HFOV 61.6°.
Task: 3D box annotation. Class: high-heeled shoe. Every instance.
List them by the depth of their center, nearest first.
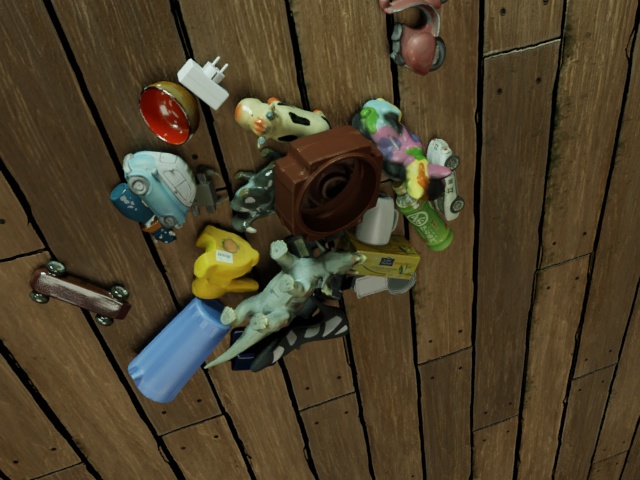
[{"bbox_3d":[-0.040,0.239,1.242,0.249,0.086,0.145,-46,115,-17],"label":"high-heeled shoe"}]

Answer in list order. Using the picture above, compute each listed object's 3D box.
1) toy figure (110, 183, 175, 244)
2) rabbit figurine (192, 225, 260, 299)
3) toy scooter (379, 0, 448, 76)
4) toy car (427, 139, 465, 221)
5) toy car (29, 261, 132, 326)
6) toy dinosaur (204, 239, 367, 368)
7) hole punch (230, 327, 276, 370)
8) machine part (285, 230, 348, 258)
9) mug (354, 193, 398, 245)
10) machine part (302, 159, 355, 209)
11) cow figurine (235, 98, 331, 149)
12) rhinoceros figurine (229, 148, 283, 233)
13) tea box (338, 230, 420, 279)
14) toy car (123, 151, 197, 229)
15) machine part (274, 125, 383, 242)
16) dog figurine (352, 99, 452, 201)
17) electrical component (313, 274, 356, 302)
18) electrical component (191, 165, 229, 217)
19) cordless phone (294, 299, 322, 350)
[{"bbox_3d":[-0.343,-0.050,1.065,0.154,0.064,0.058,49,61,-41],"label":"toy figure"},{"bbox_3d":[-0.215,0.064,1.172,0.162,0.122,0.173,9,134,-35],"label":"rabbit figurine"},{"bbox_3d":[0.170,-0.397,0.998,0.135,0.075,0.183,-7,121,-15],"label":"toy scooter"},{"bbox_3d":[0.281,-0.135,1.214,0.056,0.074,0.201,-23,127,-5],"label":"toy car"},{"bbox_3d":[-0.498,0.112,1.123,0.202,0.053,0.089,26,101,-27],"label":"toy car"},{"bbox_3d":[-0.079,0.128,1.165,0.405,0.131,0.192,-46,149,16],"label":"toy dinosaur"},{"bbox_3d":[-0.165,0.285,1.337,0.142,0.092,0.115,-5,128,-20],"label":"hole punch"},{"bbox_3d":[-0.003,-0.004,1.228,0.139,0.039,0.084,-27,119,2],"label":"machine part"},{"bbox_3d":[0.138,-0.052,1.221,0.109,0.081,0.107,-4,117,-31],"label":"mug"},{"bbox_3d":[0.031,-0.114,1.153,0.179,0.056,0.179,-9,124,-14],"label":"machine part"},{"bbox_3d":[-0.067,-0.213,1.007,0.195,0.127,0.085,11,116,-28],"label":"cow figurine"},{"bbox_3d":[-0.121,-0.098,1.106,0.190,0.073,0.112,-47,135,12],"label":"rhinoceros figurine"},{"bbox_3d":[0.136,0.034,1.264,0.169,0.098,0.068,5,121,-24],"label":"tea box"},{"bbox_3d":[-0.286,-0.105,1.005,0.103,0.109,0.161,-31,117,6],"label":"toy car"},{"bbox_3d":[0.018,-0.104,1.032,0.201,0.087,0.200,-19,138,-22],"label":"machine part"},{"bbox_3d":[0.165,-0.168,1.062,0.108,0.219,0.191,-37,127,3],"label":"dog figurine"},{"bbox_3d":[0.030,0.101,1.248,0.047,0.119,0.075,25,71,-24],"label":"electrical component"},{"bbox_3d":[-0.233,-0.098,1.082,0.078,0.045,0.102,-3,126,17],"label":"electrical component"},{"bbox_3d":[-0.059,0.160,1.306,0.146,0.089,0.184,29,98,-31],"label":"cordless phone"}]
